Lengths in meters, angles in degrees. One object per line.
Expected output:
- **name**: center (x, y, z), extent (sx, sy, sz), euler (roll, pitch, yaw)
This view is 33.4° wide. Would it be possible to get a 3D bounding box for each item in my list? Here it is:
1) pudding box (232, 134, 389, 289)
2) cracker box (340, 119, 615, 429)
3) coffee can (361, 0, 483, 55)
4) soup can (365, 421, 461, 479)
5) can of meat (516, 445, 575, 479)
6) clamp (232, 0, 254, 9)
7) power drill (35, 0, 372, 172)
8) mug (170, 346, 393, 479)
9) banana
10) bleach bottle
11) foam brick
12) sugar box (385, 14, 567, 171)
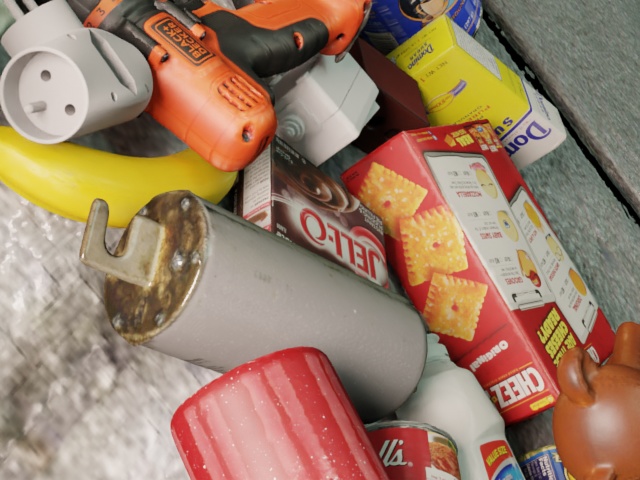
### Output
- **pudding box**: center (-0.004, 0.001, 0.657), extent (0.113, 0.039, 0.090), euler (34, 36, -34)
- **cracker box**: center (0.124, 0.019, 0.801), extent (0.163, 0.072, 0.214), euler (-17, 77, -59)
- **coffee can**: center (0.061, -0.218, 0.882), extent (0.140, 0.103, 0.103), euler (44, 28, -48)
- **soup can**: center (0.042, 0.153, 0.543), extent (0.068, 0.069, 0.102), euler (35, 36, -33)
- **can of meat**: center (0.175, 0.193, 0.716), extent (0.102, 0.058, 0.084), euler (31, 35, -38)
- **clamp**: center (-0.034, -0.192, 0.810), extent (0.120, 0.039, 0.171), euler (17, 46, -44)
- **power drill**: center (-0.067, -0.137, 0.624), extent (0.184, 0.057, 0.187), euler (42, 44, 6)
- **mug**: center (-0.014, 0.105, 0.497), extent (0.081, 0.093, 0.117), euler (62, 3, 20)
- **banana**: center (-0.098, -0.036, 0.555), extent (0.197, 0.037, 0.070), euler (6, 56, -55)
- **bleach bottle**: center (0.092, 0.168, 0.612), extent (0.102, 0.068, 0.251), euler (23, 41, -50)
- **foam brick**: center (0.038, -0.107, 0.815), extent (0.078, 0.053, 0.051), euler (28, 39, -40)
- **sugar box**: center (0.126, -0.112, 0.912), extent (0.176, 0.093, 0.048), euler (29, 39, -39)
